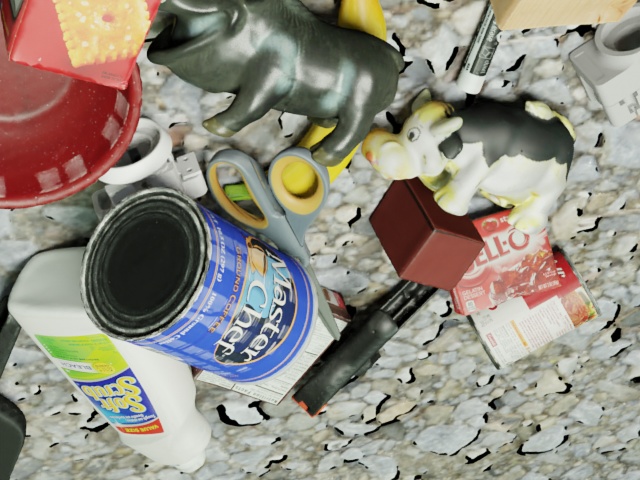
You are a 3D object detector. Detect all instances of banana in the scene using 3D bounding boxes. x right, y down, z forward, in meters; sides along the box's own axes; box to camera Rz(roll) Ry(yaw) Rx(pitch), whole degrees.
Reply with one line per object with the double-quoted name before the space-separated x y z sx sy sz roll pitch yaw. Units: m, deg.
"banana" 0.005 -0.090 0.761 0.069 0.037 0.198 16 122 -30

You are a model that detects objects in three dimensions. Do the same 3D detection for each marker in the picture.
"marker" 0.126 -0.160 0.758 0.020 0.020 0.121 3 127 -22

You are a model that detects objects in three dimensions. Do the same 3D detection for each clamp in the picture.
"clamp" 0.039 0.088 0.906 0.120 0.039 0.172 -29 166 -47
"clamp" -0.281 0.130 0.843 0.164 0.036 0.210 -20 134 -1

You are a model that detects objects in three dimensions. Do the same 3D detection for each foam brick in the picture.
"foam brick" 0.083 -0.006 0.832 0.052 0.078 0.051 16 120 -30

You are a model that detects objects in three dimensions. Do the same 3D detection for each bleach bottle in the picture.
"bleach bottle" -0.142 0.109 0.845 0.103 0.068 0.250 -1 139 23

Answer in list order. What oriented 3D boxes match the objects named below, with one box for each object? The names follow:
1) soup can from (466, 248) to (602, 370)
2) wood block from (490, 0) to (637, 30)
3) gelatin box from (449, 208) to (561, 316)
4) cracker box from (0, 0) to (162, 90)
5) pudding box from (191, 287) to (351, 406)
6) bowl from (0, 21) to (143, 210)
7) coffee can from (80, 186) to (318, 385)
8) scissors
"soup can" 0.183 0.061 0.931 0.102 0.068 0.068 -30 132 7
"wood block" 0.169 -0.215 0.616 0.090 0.090 0.206 -7 163 -14
"gelatin box" 0.145 0.015 0.878 0.089 0.030 0.073 -16 90 -7
"cracker box" -0.102 -0.210 0.536 0.072 0.164 0.214 12 124 -30
"pudding box" -0.043 0.080 0.887 0.089 0.039 0.114 23 119 -33
"bowl" -0.195 -0.099 0.669 0.162 0.055 0.162 -10 131 -12
"coffee can" -0.079 0.035 0.728 0.103 0.103 0.140 -38 147 13
"scissors" -0.005 0.001 0.796 0.096 0.016 0.201 -22 126 29
